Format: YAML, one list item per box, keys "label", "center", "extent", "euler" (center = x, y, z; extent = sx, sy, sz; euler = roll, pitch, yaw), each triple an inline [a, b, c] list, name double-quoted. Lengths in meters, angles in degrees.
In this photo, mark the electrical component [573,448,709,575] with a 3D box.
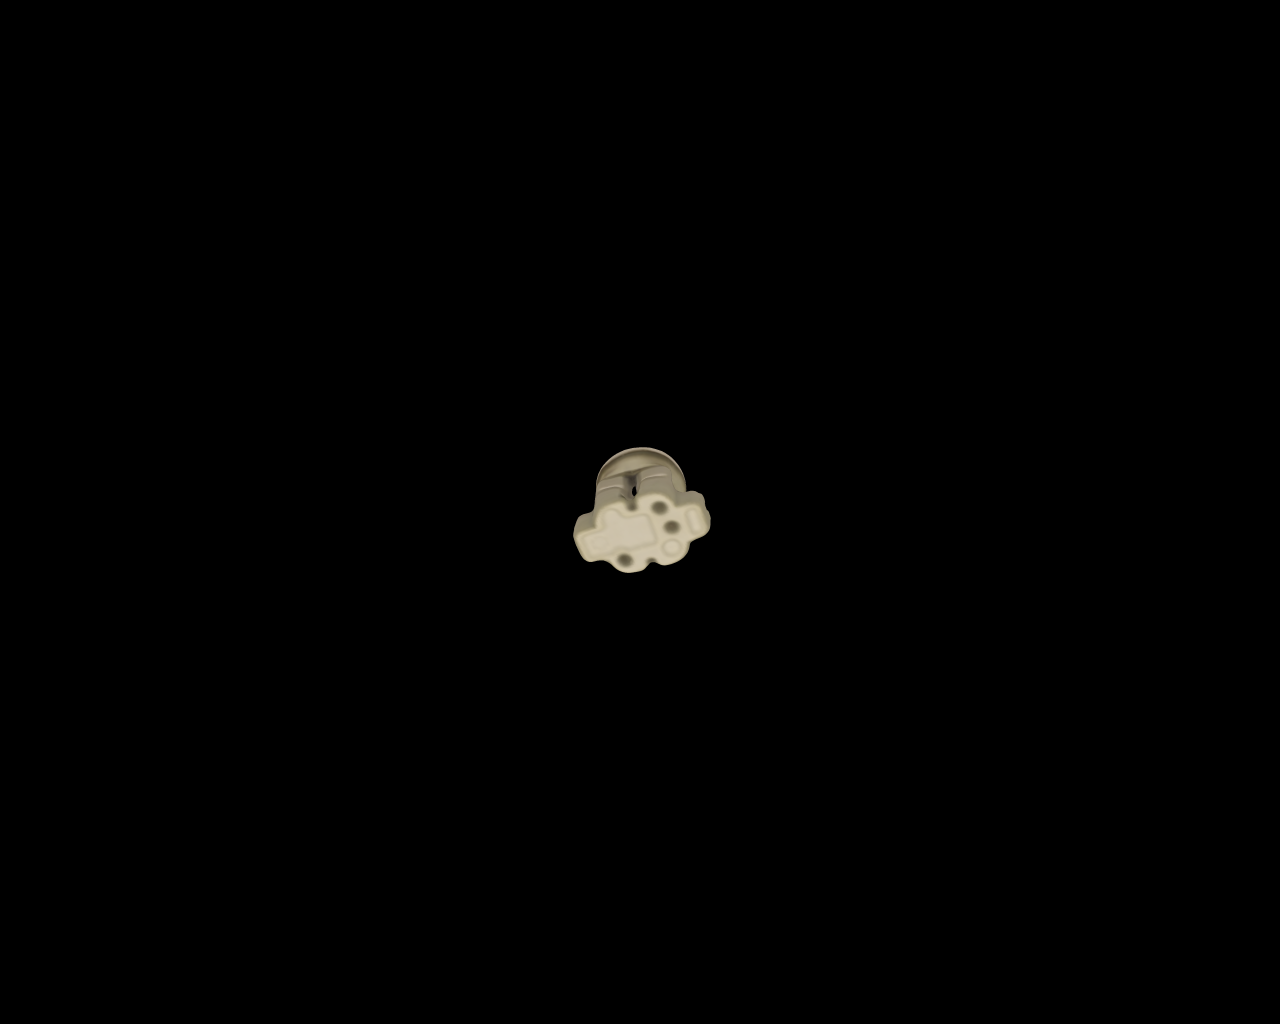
- label: "electrical component"
  center: [0.001, -0.003, 0.650]
  extent: [0.078, 0.058, 0.057]
  euler: [-14, 33, 9]
